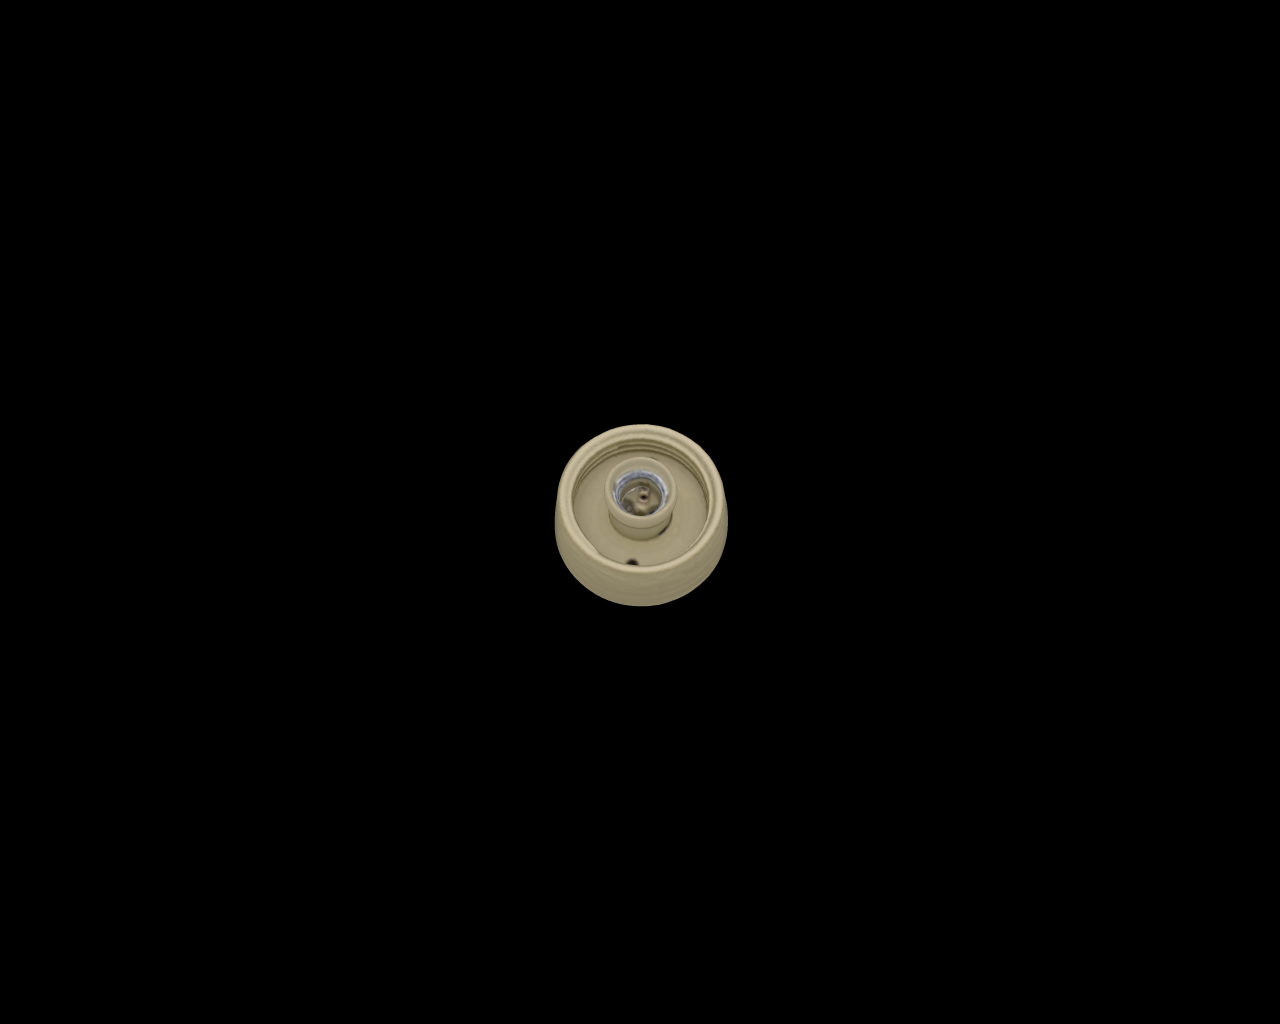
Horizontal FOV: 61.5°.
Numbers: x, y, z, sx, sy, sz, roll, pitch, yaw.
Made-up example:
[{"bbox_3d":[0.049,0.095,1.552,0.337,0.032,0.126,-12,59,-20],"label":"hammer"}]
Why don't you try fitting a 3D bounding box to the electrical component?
[{"bbox_3d":[0.001,-0.003,0.650,0.108,0.108,0.060,0,-24,0],"label":"electrical component"}]
